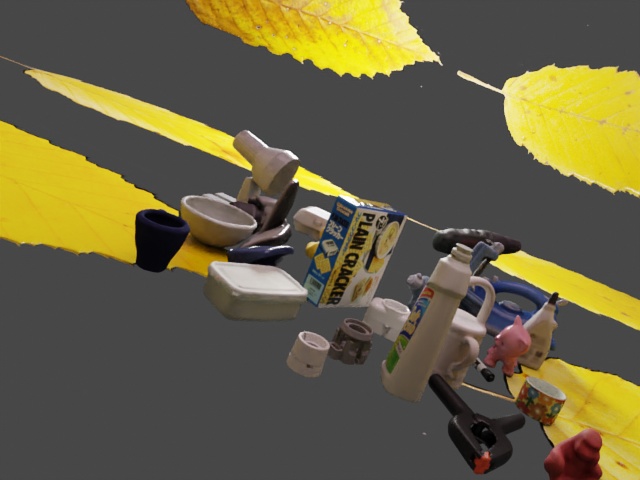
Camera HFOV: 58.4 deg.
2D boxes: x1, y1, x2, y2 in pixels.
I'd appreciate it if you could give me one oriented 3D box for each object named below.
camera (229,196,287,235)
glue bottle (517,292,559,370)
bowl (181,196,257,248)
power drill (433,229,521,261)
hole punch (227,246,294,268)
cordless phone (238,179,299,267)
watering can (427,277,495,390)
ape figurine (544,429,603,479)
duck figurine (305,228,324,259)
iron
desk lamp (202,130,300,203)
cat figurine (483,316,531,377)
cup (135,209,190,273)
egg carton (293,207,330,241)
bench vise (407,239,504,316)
[{"bbox_3d":[-0.158,-0.063,1.373,0.137,0.101,0.142,13,17,-29],"label":"camera"},{"bbox_3d":[0.465,0.187,1.215,0.078,0.173,0.037,22,15,1],"label":"glue bottle"},{"bbox_3d":[-0.223,-0.030,1.216,0.167,0.075,0.167,20,15,-5],"label":"bowl"},{"bbox_3d":[0.373,0.066,1.444,0.230,0.208,0.075,16,16,-19],"label":"power drill"},{"bbox_3d":[-0.119,0.037,1.095,0.100,0.091,0.109,28,16,25],"label":"hole punch"},{"bbox_3d":[-0.099,-0.042,1.215,0.094,0.185,0.147,21,15,-1],"label":"cordless phone"},{"bbox_3d":[0.230,0.147,0.992,0.101,0.194,0.172,10,19,-38],"label":"watering can"},{"bbox_3d":[0.365,0.308,0.811,0.077,0.092,0.076,24,15,11],"label":"ape figurine"},{"bbox_3d":[0.013,0.005,1.399,0.077,0.086,0.105,27,16,20],"label":"duck figurine"},{"bbox_3d":[0.444,0.157,1.353,0.258,0.141,0.119,24,15,9],"label":"iron"},{"bbox_3d":[-0.174,-0.158,1.464,0.202,0.213,0.118,26,16,17],"label":"desk lamp"},{"bbox_3d":[0.384,0.205,1.148,0.067,0.118,0.128,26,15,16],"label":"cat figurine"},{"bbox_3d":[-0.282,0.001,0.989,0.092,0.095,0.117,15,16,-24],"label":"cup"},{"bbox_3d":[0.003,-0.039,1.571,0.150,0.069,0.107,25,15,13],"label":"egg carton"},{"bbox_3d":[0.297,0.095,1.215,0.208,0.220,0.121,10,19,-37],"label":"bench vise"}]
